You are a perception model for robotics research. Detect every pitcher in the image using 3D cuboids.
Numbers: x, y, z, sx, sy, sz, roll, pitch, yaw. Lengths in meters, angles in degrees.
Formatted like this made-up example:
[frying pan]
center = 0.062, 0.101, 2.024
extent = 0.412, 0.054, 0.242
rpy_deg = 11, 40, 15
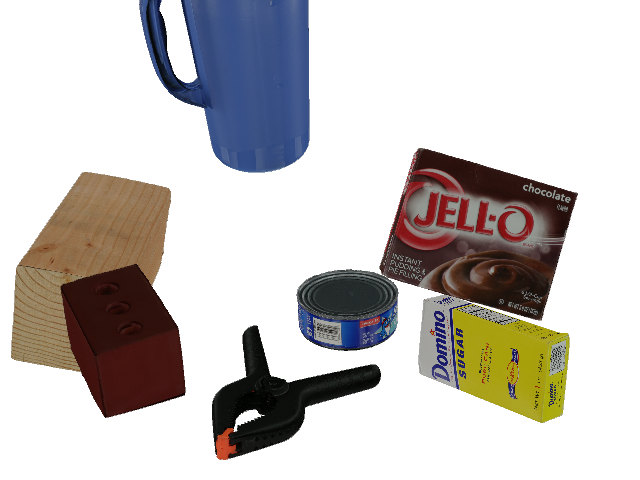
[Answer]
[pitcher]
center = -0.081, -0.191, 1.095
extent = 0.149, 0.243, 0.144
rpy_deg = 11, 42, 17

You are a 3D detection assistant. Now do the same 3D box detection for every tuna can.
[tuna can]
center = 0.023, 0.058, 0.905
extent = 0.086, 0.034, 0.086
rpy_deg = -2, 25, 1

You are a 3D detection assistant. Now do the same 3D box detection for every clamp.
[clamp]
center = -0.039, 0.160, 1.094
extent = 0.165, 0.036, 0.209
rpy_deg = 12, 27, 16

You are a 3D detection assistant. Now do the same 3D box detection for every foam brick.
[foam brick]
center = -0.122, 0.061, 0.656
extent = 0.052, 0.051, 0.078
rpy_deg = -16, 37, -23

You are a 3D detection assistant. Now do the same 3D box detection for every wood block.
[wood block]
center = -0.199, 0.023, 0.955
extent = 0.090, 0.091, 0.206
rpy_deg = 11, 25, -2

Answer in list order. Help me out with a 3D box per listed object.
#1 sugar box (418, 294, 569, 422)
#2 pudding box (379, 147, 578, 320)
[sugar box]
center = 0.186, 0.126, 1.171
extent = 0.048, 0.093, 0.177
rpy_deg = -10, 18, -44
[pudding box]
center = 0.106, -0.004, 0.723
extent = 0.113, 0.090, 0.039
rpy_deg = 16, 1, -1
